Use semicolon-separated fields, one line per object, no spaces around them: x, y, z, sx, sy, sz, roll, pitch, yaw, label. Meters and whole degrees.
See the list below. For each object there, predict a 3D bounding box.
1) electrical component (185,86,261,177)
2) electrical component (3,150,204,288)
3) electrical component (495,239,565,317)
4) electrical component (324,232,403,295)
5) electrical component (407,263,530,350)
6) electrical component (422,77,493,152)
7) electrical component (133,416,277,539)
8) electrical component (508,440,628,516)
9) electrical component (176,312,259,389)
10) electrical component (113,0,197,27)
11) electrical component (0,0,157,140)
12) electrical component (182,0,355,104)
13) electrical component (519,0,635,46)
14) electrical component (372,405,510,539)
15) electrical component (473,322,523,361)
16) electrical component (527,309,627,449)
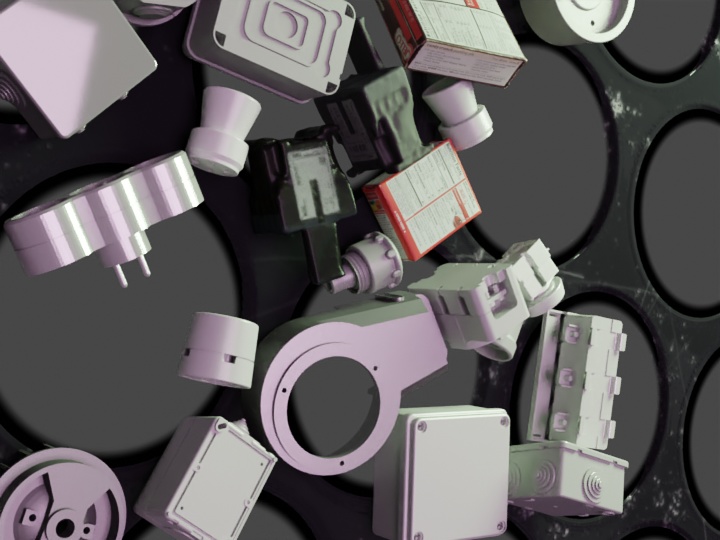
-0.102;-0.102;0.798;0.045;0.045;0.055;22;79;-33;electrical component
-0.169;-0.025;0.748;0.138;0.052;0.073;-28;106;-31;electrical component
0.153;0.009;0.974;0.066;0.048;0.055;-43;106;-26;electrical component
0.000;0.000;0.870;0.062;0.048;0.048;-24;104;-25;electrical component
0.092;0.030;0.905;0.050;0.089;0.055;-31;107;-30;electrical component
0.085;-0.136;0.926;0.045;0.045;0.055;-39;112;-28;electrical component
-0.112;0.151;0.788;0.062;0.061;0.096;42;60;-27;electrical component
0.177;0.189;0.961;0.100;0.100;0.048;22;66;-33;electrical component
-0.104;0.059;0.794;0.055;0.055;0.047;18;77;-33;electrical component
-0.149;-0.216;0.761;0.080;0.051;0.080;0;90;-34;electrical component
-0.202;-0.146;0.726;0.099;0.048;0.099;-45;114;-25;electrical component
-0.069;-0.180;0.812;0.113;0.057;0.078;19;80;-33;electrical component
0.194;-0.258;0.989;0.108;0.060;0.108;0;91;-34;electrical component
0.069;0.171;0.911;0.109;0.056;0.108;2;89;-34;electrical component
0.124;0.052;0.958;0.040;0.040;0.046;38;64;-29;electrical component
0.202;0.102;0.997;0.079;0.063;0.121;12;84;-34;electrical component
